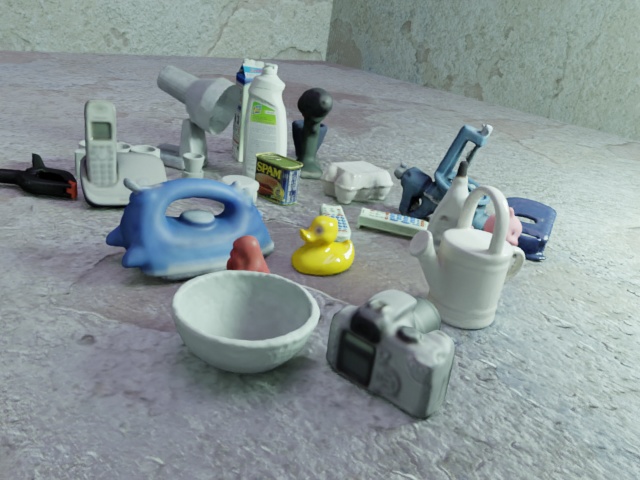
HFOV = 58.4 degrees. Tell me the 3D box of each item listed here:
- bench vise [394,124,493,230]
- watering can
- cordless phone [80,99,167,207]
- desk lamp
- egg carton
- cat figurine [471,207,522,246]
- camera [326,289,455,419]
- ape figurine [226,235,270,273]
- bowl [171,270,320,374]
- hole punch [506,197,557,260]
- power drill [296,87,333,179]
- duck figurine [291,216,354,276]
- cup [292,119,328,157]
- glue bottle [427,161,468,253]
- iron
[{"bbox_3d":[0.245,-0.128,1.120,0.207,0.220,0.122,13,24,11],"label":"bench vise"},{"bbox_3d":[0.211,0.019,0.801,0.173,0.194,0.100,-11,30,-37],"label":"watering can"},{"bbox_3d":[-0.349,-0.154,1.018,0.148,0.185,0.093,-6,27,-30],"label":"cordless phone"},{"bbox_3d":[-0.286,-0.267,1.264,0.202,0.213,0.118,15,24,15],"label":"desk lamp"},{"bbox_3d":[0.079,-0.127,1.251,0.151,0.069,0.107,-10,30,-37],"label":"egg carton"},{"bbox_3d":[0.293,-0.005,0.982,0.128,0.118,0.067,-5,27,-29],"label":"cat figurine"},{"bbox_3d":[0.101,0.112,0.670,0.142,0.101,0.137,25,28,33],"label":"camera"},{"bbox_3d":[-0.103,0.036,0.785,0.076,0.092,0.078,10,23,3],"label":"ape figurine"},{"bbox_3d":[-0.087,0.103,0.659,0.167,0.075,0.167,7,23,-3],"label":"bowl"},{"bbox_3d":[0.389,-0.024,1.093,0.108,0.091,0.101,17,25,20],"label":"hole punch"},{"bbox_3d":[-0.016,-0.254,1.334,0.076,0.208,0.229,3,24,-13],"label":"power drill"},{"bbox_3d":[0.008,0.003,0.906,0.105,0.086,0.077,-4,26,-26],"label":"duck figurine"},{"bbox_3d":[-0.030,-0.249,1.460,0.092,0.095,0.117,6,23,-7],"label":"cup"},{"bbox_3d":[0.236,-0.055,1.009,0.078,0.173,0.037,16,25,18],"label":"glue bottle"},{"bbox_3d":[-0.176,-0.032,0.854,0.259,0.141,0.118,-9,29,-35],"label":"iron"}]
